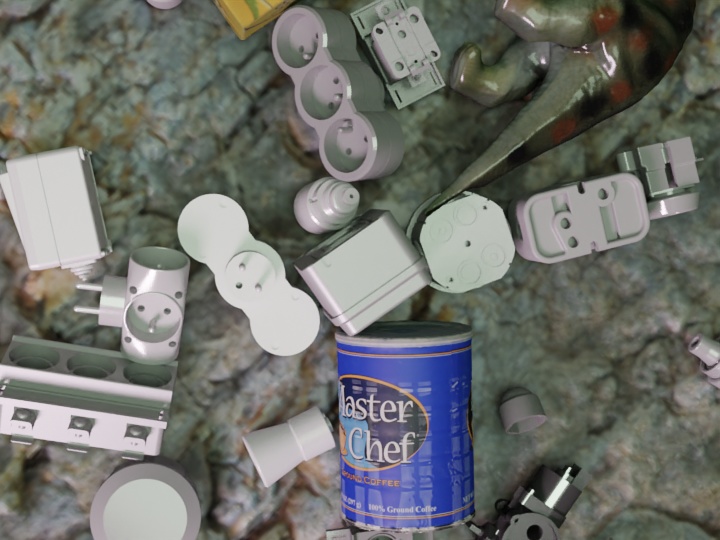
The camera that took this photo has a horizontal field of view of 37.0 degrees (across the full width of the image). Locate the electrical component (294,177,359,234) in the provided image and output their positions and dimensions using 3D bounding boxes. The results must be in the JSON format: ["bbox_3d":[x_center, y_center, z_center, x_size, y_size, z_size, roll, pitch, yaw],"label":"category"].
[{"bbox_3d":[-0.021,-0.050,0.802,0.040,0.078,0.040,2,85,-22],"label":"electrical component"}]

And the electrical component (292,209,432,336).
[{"bbox_3d":[0.000,0.000,0.787,0.078,0.113,0.057,-35,97,-4],"label":"electrical component"}]

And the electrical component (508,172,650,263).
[{"bbox_3d":[0.167,-0.041,0.833,0.095,0.059,0.053,-14,95,-6],"label":"electrical component"}]

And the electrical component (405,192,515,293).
[{"bbox_3d":[0.077,-0.021,0.827,0.080,0.051,0.080,0,94,-8],"label":"electrical component"}]

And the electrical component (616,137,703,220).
[{"bbox_3d":[0.240,-0.071,0.849,0.066,0.048,0.055,-12,87,-6],"label":"electrical component"}]

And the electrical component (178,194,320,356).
[{"bbox_3d":[-0.082,0.004,0.797,0.052,0.074,0.138,-38,97,-4],"label":"electrical component"}]

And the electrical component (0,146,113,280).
[{"bbox_3d":[-0.220,-0.038,0.783,0.061,0.062,0.096,-12,95,-6],"label":"electrical component"}]

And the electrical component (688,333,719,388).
[{"bbox_3d":[0.295,0.073,0.865,0.062,0.043,0.043,32,89,-7],"label":"electrical component"}]

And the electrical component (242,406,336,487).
[{"bbox_3d":[-0.052,0.133,0.826,0.065,0.044,0.044,-25,96,-10],"label":"electrical component"}]

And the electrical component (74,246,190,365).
[{"bbox_3d":[-0.168,0.024,0.786,0.079,0.044,0.077,7,113,-10],"label":"electrical component"}]

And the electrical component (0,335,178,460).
[{"bbox_3d":[-0.201,0.095,0.791,0.121,0.078,0.063,10,114,-8],"label":"electrical component"}]

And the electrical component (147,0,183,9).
[{"bbox_3d":[-0.145,-0.212,0.789,0.040,0.046,0.040,0,94,-7],"label":"electrical component"}]

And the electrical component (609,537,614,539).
[{"bbox_3d":[0.211,0.249,0.865,0.055,0.048,0.066,3,93,0],"label":"electrical component"}]

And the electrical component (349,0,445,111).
[{"bbox_3d":[0.030,-0.166,0.806,0.042,0.064,0.081,-29,97,-4],"label":"electrical component"}]

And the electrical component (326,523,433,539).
[{"bbox_3d":[0.014,0.211,0.827,0.081,0.064,0.042,-5,95,-7],"label":"electrical component"}]

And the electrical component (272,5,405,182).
[{"bbox_3d":[-0.007,-0.132,0.805,0.052,0.074,0.138,-31,79,35],"label":"electrical component"}]

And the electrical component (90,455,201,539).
[{"bbox_3d":[-0.160,0.180,0.809,0.080,0.051,0.080,0,94,-7],"label":"electrical component"}]
